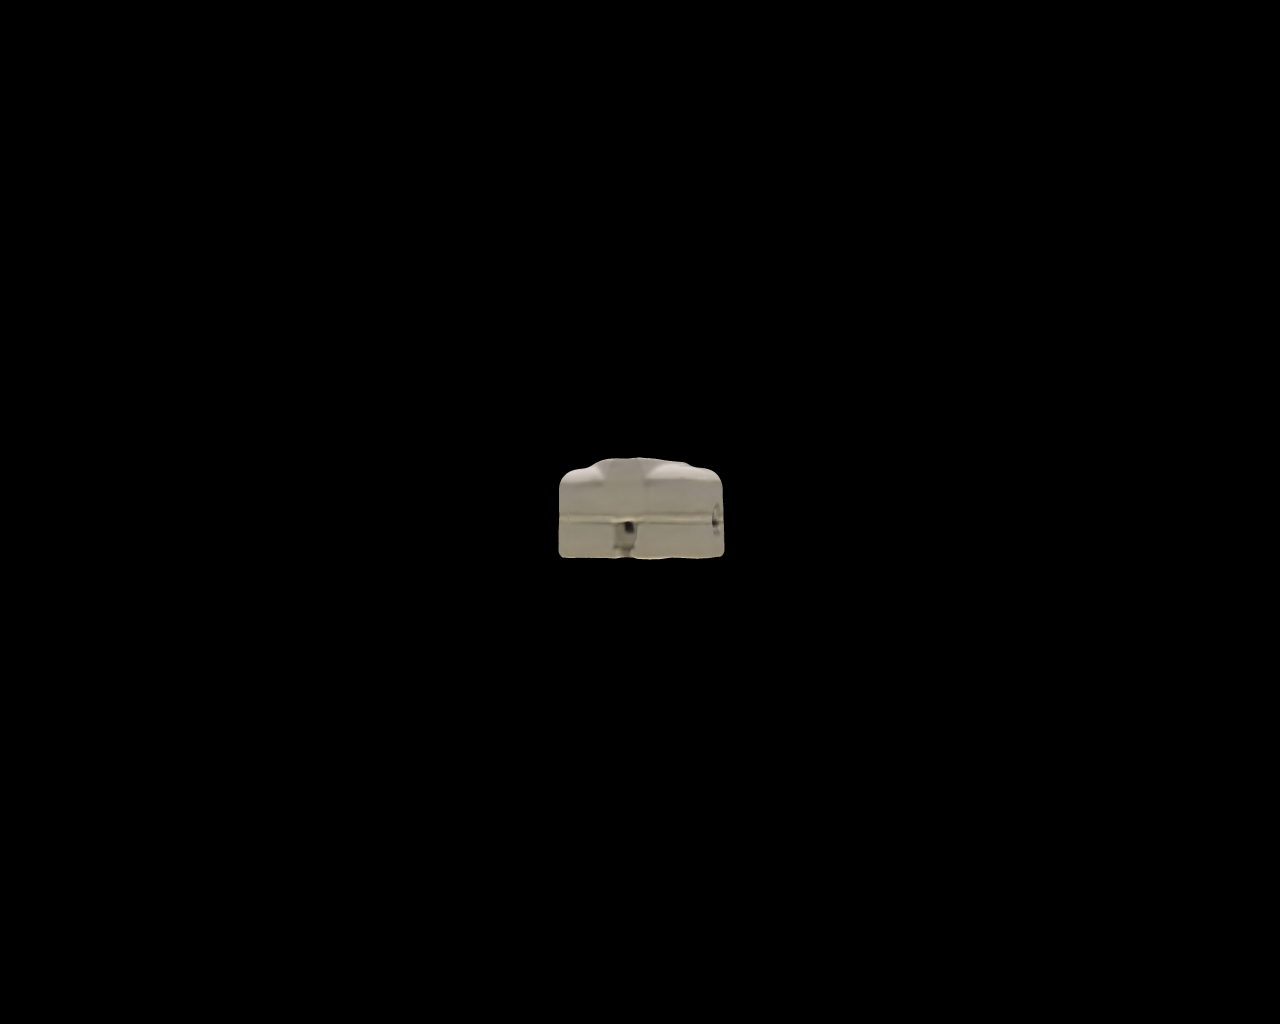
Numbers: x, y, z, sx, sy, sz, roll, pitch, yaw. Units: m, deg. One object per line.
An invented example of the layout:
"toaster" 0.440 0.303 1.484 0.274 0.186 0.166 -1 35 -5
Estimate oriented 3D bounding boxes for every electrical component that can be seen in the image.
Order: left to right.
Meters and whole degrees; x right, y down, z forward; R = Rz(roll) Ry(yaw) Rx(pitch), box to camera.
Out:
"electrical component" 0.001 -0.003 0.650 0.095 0.059 0.054 0 0 21
